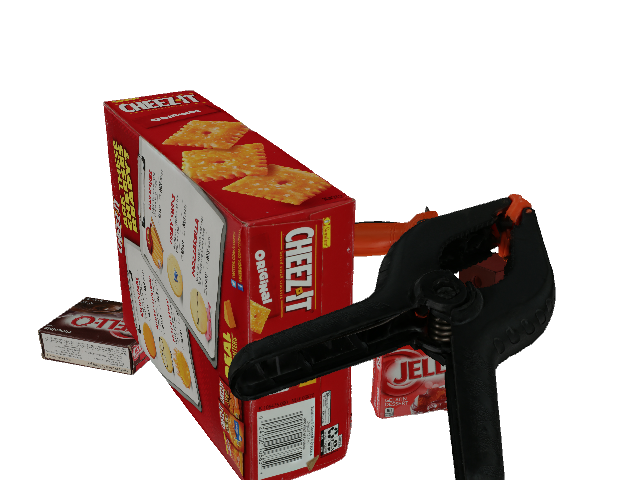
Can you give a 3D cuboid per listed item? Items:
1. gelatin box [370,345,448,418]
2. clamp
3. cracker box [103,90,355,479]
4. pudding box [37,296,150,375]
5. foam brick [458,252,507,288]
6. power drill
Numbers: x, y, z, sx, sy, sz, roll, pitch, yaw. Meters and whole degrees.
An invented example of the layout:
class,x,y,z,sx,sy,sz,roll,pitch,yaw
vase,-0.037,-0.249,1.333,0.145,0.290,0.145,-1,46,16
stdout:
class,x,y,z,sx,sy,sz,roll,pitch,yaw
gelatin box,0.085,0.096,0.822,0.089,0.073,0.030,-5,29,-11
clamp,0.058,0.041,0.458,0.120,0.039,0.171,36,54,23
cracker box,-0.058,0.018,0.637,0.072,0.164,0.214,-13,28,-25
pudding box,-0.221,0.098,1.112,0.114,0.039,0.089,5,21,21
foam brick,0.170,0.057,1.048,0.051,0.078,0.053,-11,19,-34
power drill,0.032,0.015,1.160,0.188,0.057,0.184,2,31,12
